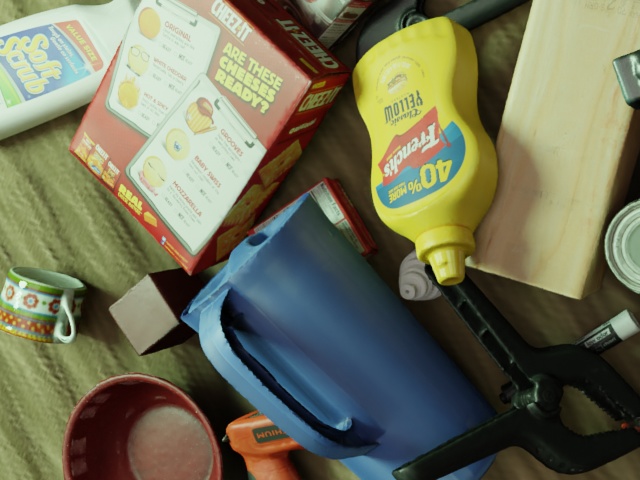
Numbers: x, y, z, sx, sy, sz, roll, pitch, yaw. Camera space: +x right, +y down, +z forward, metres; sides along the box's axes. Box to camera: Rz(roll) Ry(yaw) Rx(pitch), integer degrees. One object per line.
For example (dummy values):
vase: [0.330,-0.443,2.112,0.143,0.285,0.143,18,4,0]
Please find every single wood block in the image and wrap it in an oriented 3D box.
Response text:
wood block: [0.182,-0.071,0.777,0.090,0.090,0.206,17,99,21]

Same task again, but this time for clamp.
clamp: [0.148,0.122,0.766,0.209,0.036,0.164,24,69,-14]
clamp: [0.076,-0.179,0.844,0.171,0.039,0.120,-46,75,13]

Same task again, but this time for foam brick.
foam brick: [-0.133,0.061,0.920,0.053,0.078,0.051,-38,80,19]

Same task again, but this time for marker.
marker: [0.189,0.093,0.820,0.121,0.020,0.020,-36,79,20]

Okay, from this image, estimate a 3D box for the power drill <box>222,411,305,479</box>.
power drill: [0.005,0.227,0.881,0.185,0.057,0.187,-14,87,22]

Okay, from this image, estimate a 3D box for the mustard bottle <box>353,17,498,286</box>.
mustard bottle: [0.079,-0.058,0.766,0.096,0.058,0.191,-24,62,33]

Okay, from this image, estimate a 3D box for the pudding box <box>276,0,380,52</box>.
pudding box: [-0.010,-0.211,0.858,0.090,0.039,0.113,-42,71,42]

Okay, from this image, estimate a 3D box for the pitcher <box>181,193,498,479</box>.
pitcher: [0.019,0.097,0.796,0.243,0.145,0.149,46,75,-6]

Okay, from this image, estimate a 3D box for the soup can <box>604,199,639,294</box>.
soup can: [0.240,0.002,0.750,0.069,0.102,0.068,1,94,22]

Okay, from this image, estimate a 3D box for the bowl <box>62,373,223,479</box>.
bowl: [-0.146,0.194,0.943,0.162,0.055,0.162,1,93,22]

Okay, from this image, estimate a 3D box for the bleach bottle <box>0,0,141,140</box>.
bleach bottle: [-0.235,-0.168,0.962,0.251,0.068,0.102,-19,86,20]

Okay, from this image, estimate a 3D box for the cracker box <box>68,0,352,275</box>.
cracker box: [-0.095,-0.104,0.874,0.164,0.072,0.214,44,123,14]

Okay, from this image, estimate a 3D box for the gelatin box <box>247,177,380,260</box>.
gelatin box: [-0.006,0.001,0.891,0.089,0.030,0.073,-34,79,19]
